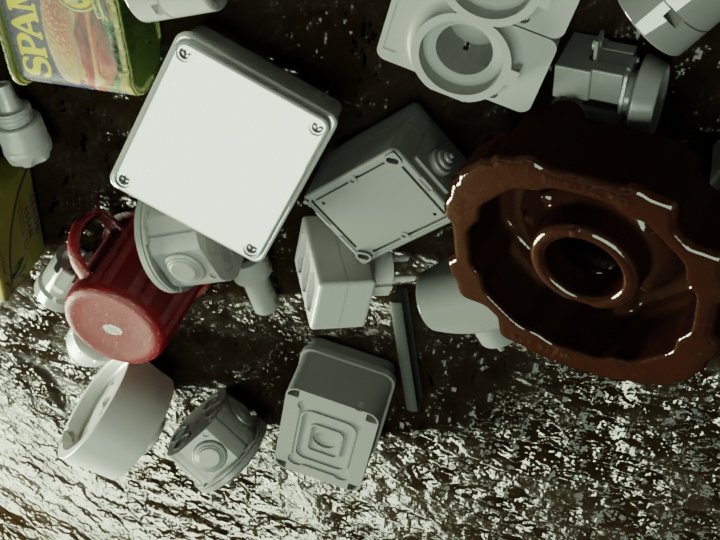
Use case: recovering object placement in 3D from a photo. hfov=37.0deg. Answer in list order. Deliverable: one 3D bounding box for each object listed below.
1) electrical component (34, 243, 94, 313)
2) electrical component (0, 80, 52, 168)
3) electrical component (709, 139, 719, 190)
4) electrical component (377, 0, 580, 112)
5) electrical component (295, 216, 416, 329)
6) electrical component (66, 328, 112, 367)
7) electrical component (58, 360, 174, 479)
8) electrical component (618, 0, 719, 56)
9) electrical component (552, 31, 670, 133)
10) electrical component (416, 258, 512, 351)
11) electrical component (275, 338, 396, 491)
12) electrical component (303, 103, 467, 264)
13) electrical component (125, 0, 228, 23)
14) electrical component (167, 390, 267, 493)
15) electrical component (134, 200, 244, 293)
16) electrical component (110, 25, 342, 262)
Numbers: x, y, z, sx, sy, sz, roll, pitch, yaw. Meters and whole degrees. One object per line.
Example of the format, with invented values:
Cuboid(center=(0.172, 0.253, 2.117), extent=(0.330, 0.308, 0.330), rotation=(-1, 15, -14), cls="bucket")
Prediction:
Cuboid(center=(-0.234, 0.005, 0.860), extent=(0.040, 0.040, 0.046), rotation=(33, 130, -10), cls="electrical component")
Cuboid(center=(-0.242, -0.104, 0.759), extent=(0.035, 0.035, 0.061), rotation=(4, 131, 19), cls="electrical component")
Cuboid(center=(0.235, -0.065, 0.576), extent=(0.061, 0.061, 0.096), rotation=(25, 137, -1), cls="electrical component")
Cuboid(center=(0.073, -0.163, 0.548), extent=(0.089, 0.061, 0.150), rotation=(22, 137, 2), cls="electrical component")
Cuboid(center=(0.000, 0.000, 0.743), extent=(0.077, 0.065, 0.047), rotation=(-3, 138, -15), cls="electrical component")
Cuboid(center=(-0.228, 0.062, 0.910), extent=(0.048, 0.048, 0.062), rotation=(38, 142, -15), cls="electrical component")
Cuboid(center=(-0.202, 0.127, 0.919), extent=(0.060, 0.108, 0.108), rotation=(35, 136, -21), cls="electrical component")
Cuboid(center=(0.162, -0.143, 0.537), extent=(0.055, 0.055, 0.047), rotation=(39, 131, -16), cls="electrical component")
Cuboid(center=(0.139, -0.099, 0.597), extent=(0.055, 0.048, 0.066), rotation=(16, 137, 19), cls="electrical component")
Cuboid(center=(0.090, 0.027, 0.741), extent=(0.077, 0.043, 0.079), rotation=(-13, 126, 32), cls="electrical component")
Cuboid(center=(-0.020, 0.116, 0.864), extent=(0.078, 0.057, 0.113), rotation=(18, 137, 5), cls="electrical component")
Cuboid(center=(0.024, -0.058, 0.672), extent=(0.096, 0.061, 0.061), rotation=(-25, 119, 39), cls="electrical component")
Cuboid(center=(-0.106, -0.173, 0.621), extent=(0.047, 0.055, 0.055), rotation=(-1, 132, 18), cls="electrical component")
Cuboid(center=(-0.123, 0.147, 0.923), extent=(0.051, 0.080, 0.080), rotation=(46, 132, -16), cls="electrical component")
Cuboid(center=(-0.118, -0.026, 0.751), extent=(0.051, 0.080, 0.080), rotation=(-7, 129, 22), cls="electrical component")
Cuboid(center=(-0.083, -0.079, 0.674), extent=(0.109, 0.056, 0.108), rotation=(29, 111, -6), cls="electrical component")
